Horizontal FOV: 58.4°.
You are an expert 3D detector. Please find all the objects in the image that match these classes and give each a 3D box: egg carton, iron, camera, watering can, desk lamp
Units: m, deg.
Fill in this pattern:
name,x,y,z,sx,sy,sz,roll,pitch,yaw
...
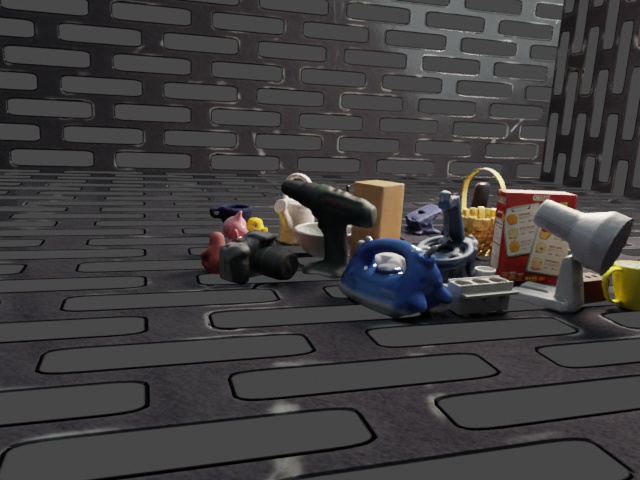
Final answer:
name,x,y,z,sx,sy,sz,roll,pitch,yaw
egg carton,0.168,0.059,1.285,0.107,0.069,0.151,10,14,30
iron,0.129,0.057,1.117,0.119,0.141,0.257,-9,17,-43
camera,-0.126,0.037,1.240,0.136,0.101,0.144,13,16,39
watering can,-0.066,-0.089,1.608,0.101,0.194,0.173,4,13,6
desk lamp,0.499,0.033,1.147,0.202,0.213,0.118,14,17,41

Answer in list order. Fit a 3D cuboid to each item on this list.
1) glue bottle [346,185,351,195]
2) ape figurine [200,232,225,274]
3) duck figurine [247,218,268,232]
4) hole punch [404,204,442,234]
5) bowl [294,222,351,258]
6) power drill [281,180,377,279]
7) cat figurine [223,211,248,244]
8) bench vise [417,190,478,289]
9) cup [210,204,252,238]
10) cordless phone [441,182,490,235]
name,x,y,z,sx,sy,sz,roll,pitch,yaw
glue bottle,0.075,-0.068,1.596,0.037,0.173,0.078,13,16,37
ape figurine,-0.228,0.027,1.282,0.078,0.092,0.076,3,13,-2
duck figurine,-0.175,-0.017,1.506,0.104,0.086,0.078,14,16,40
hole punch,0.332,-0.068,1.850,0.101,0.091,0.108,-1,13,-16
bowl,0.014,0.005,1.477,0.167,0.075,0.167,3,12,0
power drill,0.012,-0.025,1.303,0.229,0.208,0.076,7,13,18
cat figurine,-0.207,-0.013,1.404,0.067,0.118,0.127,1,13,-7
bench vise,0.279,-0.004,1.246,0.121,0.220,0.208,8,13,21
cup,-0.252,-0.050,1.615,0.118,0.095,0.091,-1,13,-17
cordless phone,0.447,-0.083,1.725,0.148,0.185,0.093,-4,14,-29
